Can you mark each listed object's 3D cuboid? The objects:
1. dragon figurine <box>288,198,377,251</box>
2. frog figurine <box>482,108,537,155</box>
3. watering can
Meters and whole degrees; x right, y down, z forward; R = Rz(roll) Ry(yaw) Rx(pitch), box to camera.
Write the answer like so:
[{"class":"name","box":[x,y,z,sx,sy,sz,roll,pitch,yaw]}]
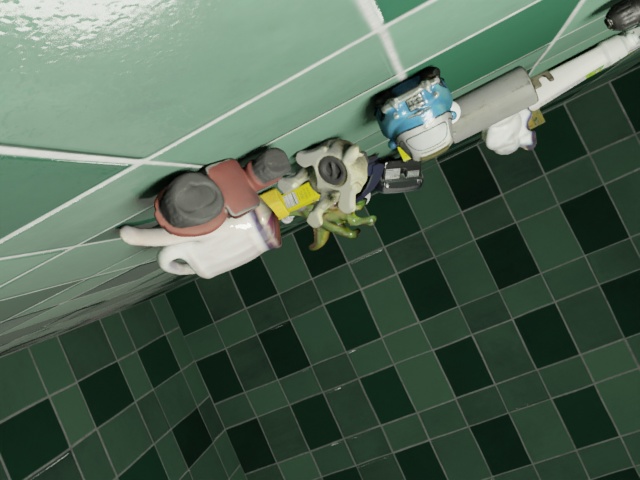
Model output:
[{"class":"dragon figurine","box":[0.005,-0.075,1.493,0.241,0.125,0.403,18,-39,-33]},{"class":"frog figurine","box":[0.395,-0.264,1.136,0.159,0.137,0.123,12,-1,-39]},{"class":"watering can","box":[-0.182,-0.005,0.885,0.224,0.105,0.344,-25,-13,-2]}]
